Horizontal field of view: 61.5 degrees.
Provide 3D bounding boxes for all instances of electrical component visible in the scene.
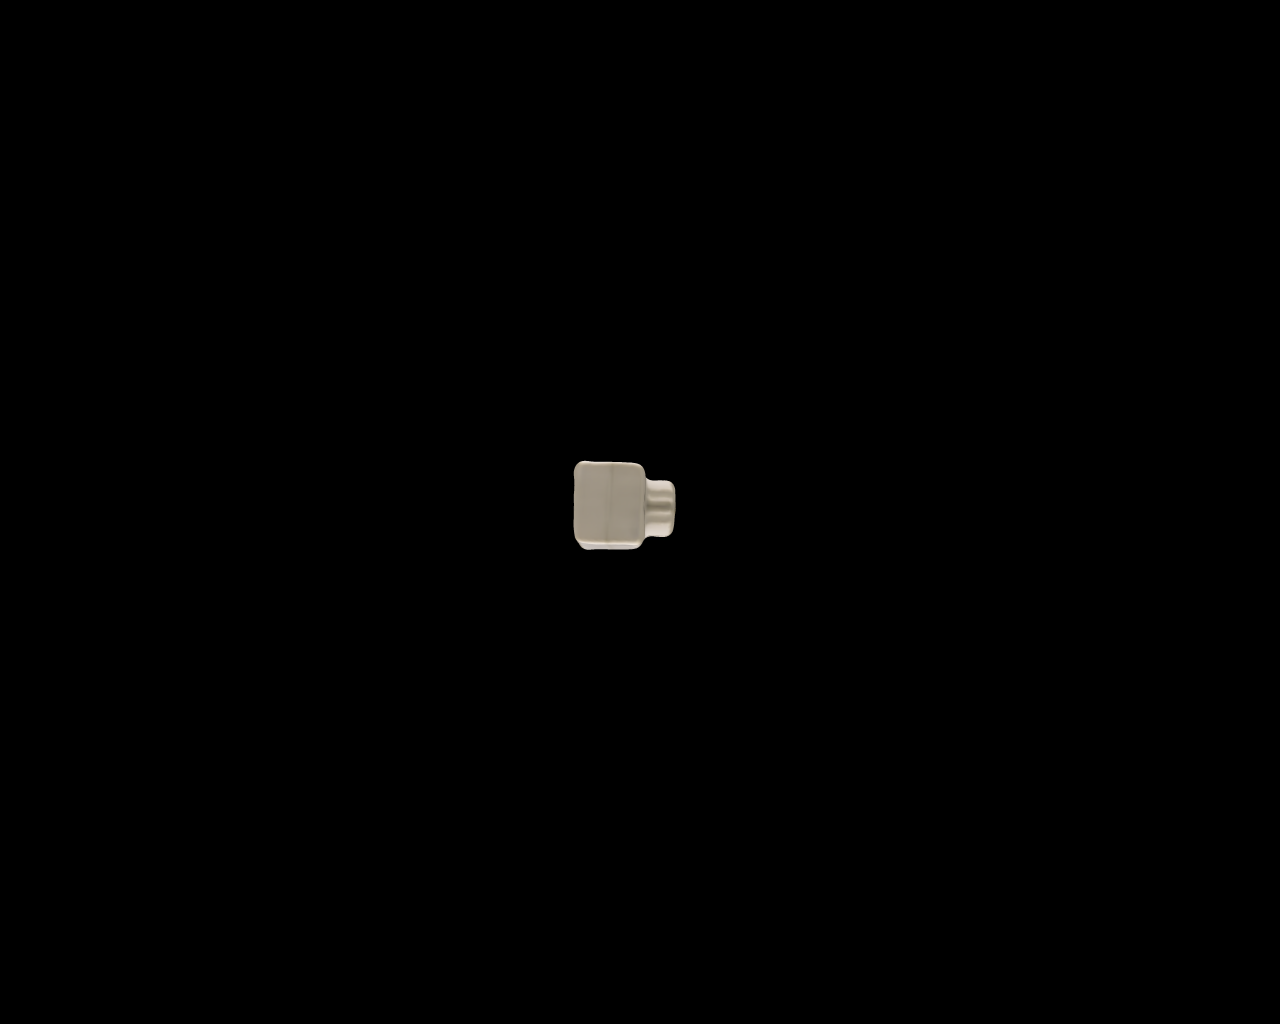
[{"bbox_3d":[0.001,-0.003,0.650,0.076,0.047,0.083,0,-4,0],"label":"electrical component"}]
